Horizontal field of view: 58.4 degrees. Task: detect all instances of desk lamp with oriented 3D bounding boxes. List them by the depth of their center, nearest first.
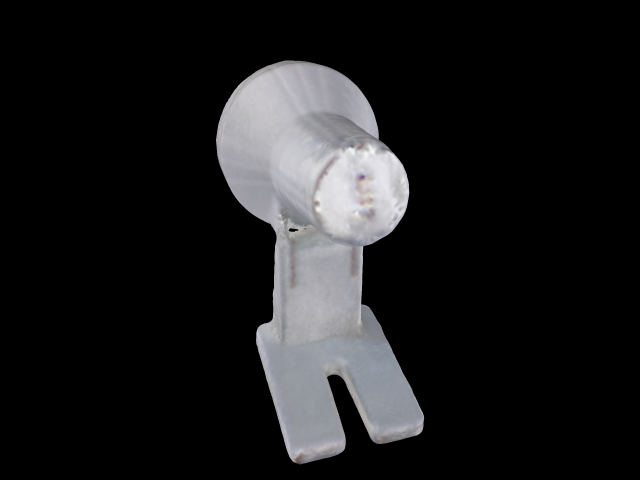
[{"bbox_3d":[0.004,0.001,0.400,0.118,0.214,0.202,-11,39,-13],"label":"desk lamp"}]
